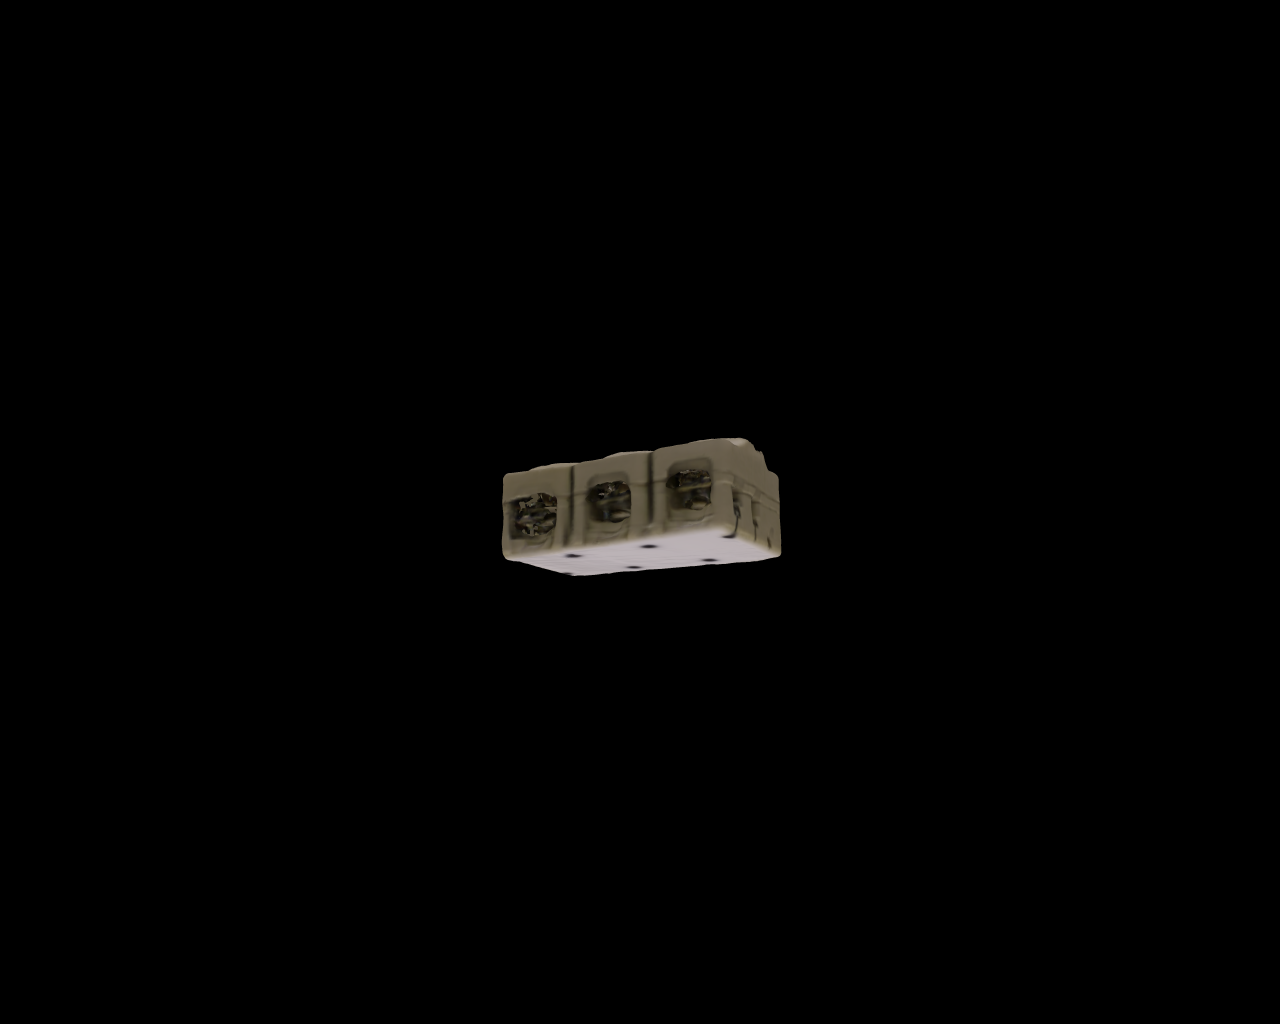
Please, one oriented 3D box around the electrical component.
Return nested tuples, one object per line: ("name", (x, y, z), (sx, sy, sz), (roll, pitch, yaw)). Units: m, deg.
("electrical component", (0.001, -0.003, 0.650), (0.150, 0.062, 0.089), (-7, -15, 26))
